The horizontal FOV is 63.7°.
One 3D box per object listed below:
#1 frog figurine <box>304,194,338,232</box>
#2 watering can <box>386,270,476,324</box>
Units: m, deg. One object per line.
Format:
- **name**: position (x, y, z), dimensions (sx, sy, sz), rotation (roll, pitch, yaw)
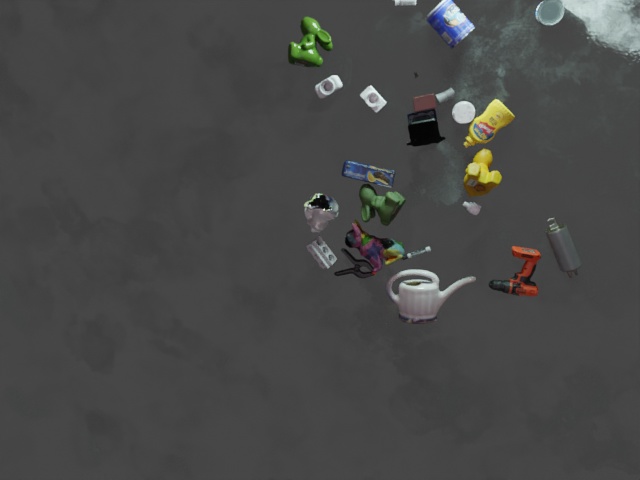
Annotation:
- **frog figurine**: position (0.006, -0.104, 2.058), dimensions (0.137, 0.126, 0.155), rotation (-3, 142, 4)
- **watering can**: position (0.434, 0.227, 2.042), dimensions (0.347, 0.105, 0.221), rotation (2, 107, 11)
